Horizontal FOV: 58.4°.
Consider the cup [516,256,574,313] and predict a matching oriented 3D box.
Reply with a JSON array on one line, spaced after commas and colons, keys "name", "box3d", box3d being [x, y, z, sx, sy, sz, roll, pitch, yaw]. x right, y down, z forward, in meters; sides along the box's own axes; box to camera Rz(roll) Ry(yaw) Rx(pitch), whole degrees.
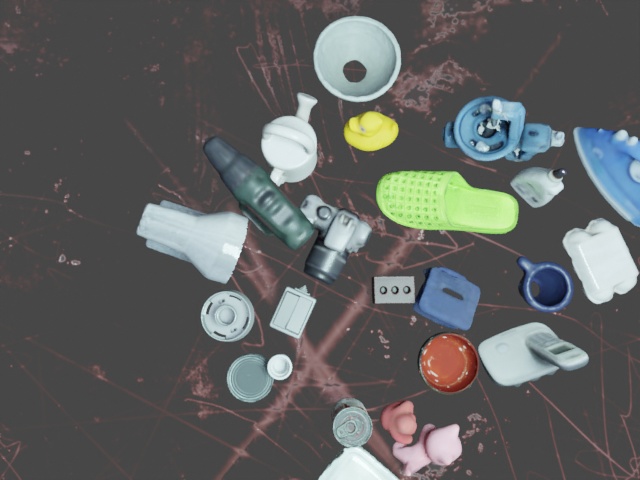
[{"name": "cup", "box3d": [0.399, 0.079, 1.067, 0.092, 0.095, 0.118, -43, 87, -5]}]

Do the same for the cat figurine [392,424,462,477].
[{"name": "cat figurine", "box3d": [0.199, 0.379, 1.022, 0.128, 0.117, 0.067, -32, 86, -4]}]

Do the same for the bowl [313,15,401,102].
[{"name": "bowl", "box3d": [0.070, -0.339, 1.107, 0.167, 0.074, 0.167, 0, 85, -1]}]

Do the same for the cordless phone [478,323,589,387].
[{"name": "cordless phone", "box3d": [0.373, 0.209, 1.009, 0.147, 0.185, 0.094, -22, 85, -3]}]

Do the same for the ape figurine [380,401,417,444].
[{"name": "ape figurine", "box3d": [0.150, 0.331, 1.038, 0.076, 0.092, 0.078, 24, 85, 1]}]

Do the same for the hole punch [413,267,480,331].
[{"name": "hole punch", "box3d": [0.236, 0.106, 1.062, 0.108, 0.091, 0.101, 25, 85, 1]}]

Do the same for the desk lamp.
[{"name": "desk lamp", "box3d": [-0.222, -0.005, 0.999, 0.203, 0.213, 0.118, 18, 84, 0]}]

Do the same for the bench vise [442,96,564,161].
[{"name": "bench vise", "box3d": [0.342, -0.213, 1.030, 0.207, 0.219, 0.121, -11, 85, -2]}]

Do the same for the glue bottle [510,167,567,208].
[{"name": "glue bottle", "box3d": [0.409, -0.106, 1.045, 0.037, 0.173, 0.078, -42, 87, -4]}]

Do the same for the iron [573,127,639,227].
[{"name": "iron", "box3d": [0.595, -0.135, 1.069, 0.119, 0.141, 0.258, -45, 87, -5]}]

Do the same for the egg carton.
[{"name": "egg carton", "box3d": [0.530, 0.039, 1.087, 0.107, 0.069, 0.150, -24, 86, -3]}]

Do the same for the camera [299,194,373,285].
[{"name": "camera", "box3d": [0.010, 0.004, 1.061, 0.143, 0.101, 0.137, 26, 85, 1]}]

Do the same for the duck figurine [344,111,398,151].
[{"name": "duck figurine", "box3d": [0.099, -0.216, 1.091, 0.104, 0.086, 0.077, 1, 85, -1]}]

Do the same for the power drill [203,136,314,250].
[{"name": "power drill", "box3d": [-0.106, -0.073, 1.011, 0.229, 0.208, 0.075, 43, 85, 3]}]

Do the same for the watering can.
[{"name": "watering can", "box3d": [-0.055, -0.179, 1.029, 0.101, 0.194, 0.173, 0, 85, -1]}]
